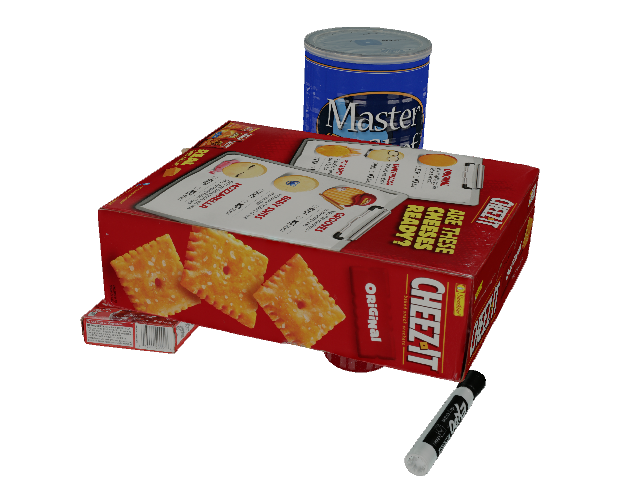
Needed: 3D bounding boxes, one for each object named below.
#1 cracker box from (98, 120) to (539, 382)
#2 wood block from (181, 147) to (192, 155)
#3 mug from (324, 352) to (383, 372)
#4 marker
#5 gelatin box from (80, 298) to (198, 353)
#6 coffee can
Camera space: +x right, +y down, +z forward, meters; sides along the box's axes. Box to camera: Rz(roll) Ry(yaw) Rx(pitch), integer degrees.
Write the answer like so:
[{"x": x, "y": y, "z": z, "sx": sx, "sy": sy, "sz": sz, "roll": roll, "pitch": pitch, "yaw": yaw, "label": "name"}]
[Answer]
[{"x": 0.004, "y": -0.002, "z": 0.627, "sx": 0.214, "sy": 0.072, "sz": 0.164, "roll": 11, "pitch": 27, "yaw": 20, "label": "cracker box"}, {"x": -0.102, "y": -0.039, "z": 1.318, "sx": 0.090, "sy": 0.090, "sz": 0.206, "roll": -7, "pitch": 29, "yaw": -20, "label": "wood block"}, {"x": 0.054, "y": 0.100, "z": 1.205, "sx": 0.117, "sy": 0.081, "sz": 0.093, "roll": 26, "pitch": 37, "yaw": 35, "label": "mug"}, {"x": 0.094, "y": 0.130, "z": 0.782, "sx": 0.020, "sy": 0.020, "sz": 0.120, "roll": 0, "pitch": 24, "yaw": 31, "label": "marker"}, {"x": -0.160, "y": 0.071, "z": 0.962, "sx": 0.089, "sy": 0.030, "sz": 0.073, "roll": 5, "pitch": 19, "yaw": 13, "label": "gelatin box"}, {"x": 0.036, "y": -0.096, "z": 0.880, "sx": 0.103, "sy": 0.140, "sz": 0.103, "roll": 2, "pitch": 23, "yaw": -1, "label": "coffee can"}]
